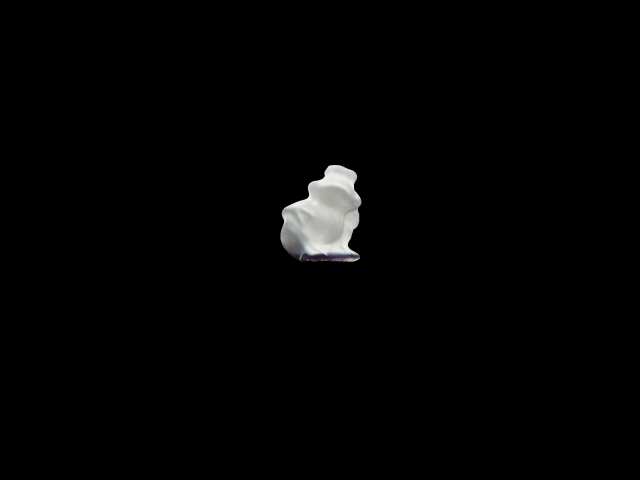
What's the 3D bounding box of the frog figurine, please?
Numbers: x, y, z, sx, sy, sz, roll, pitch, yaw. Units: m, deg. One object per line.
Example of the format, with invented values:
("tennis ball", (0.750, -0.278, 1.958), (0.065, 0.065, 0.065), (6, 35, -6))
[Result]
("frog figurine", (0.003, -0.043, 0.850), (0.137, 0.160, 0.122), (2, -6, -19))
